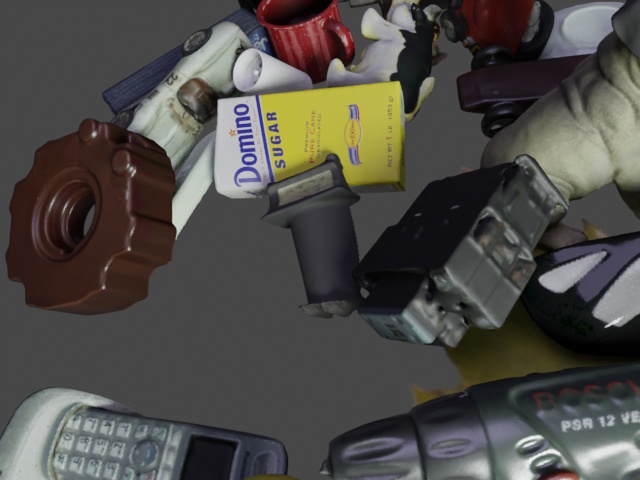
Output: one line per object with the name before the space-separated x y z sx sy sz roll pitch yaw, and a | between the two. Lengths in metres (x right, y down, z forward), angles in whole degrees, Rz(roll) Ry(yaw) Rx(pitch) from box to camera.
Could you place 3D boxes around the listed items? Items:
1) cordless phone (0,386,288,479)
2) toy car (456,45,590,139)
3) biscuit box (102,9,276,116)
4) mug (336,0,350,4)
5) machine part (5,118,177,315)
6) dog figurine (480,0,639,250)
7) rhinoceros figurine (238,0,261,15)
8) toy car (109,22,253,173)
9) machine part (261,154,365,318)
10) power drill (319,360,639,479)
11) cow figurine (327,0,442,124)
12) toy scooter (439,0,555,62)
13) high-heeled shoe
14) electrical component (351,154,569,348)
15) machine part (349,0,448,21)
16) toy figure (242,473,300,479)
cordless phone | -0.118 0.180 0.339 0.184 0.088 0.146 8 55 0
toy car | 0.225 -0.134 0.475 0.202 0.053 0.089 -6 63 9
biscuit box | -0.146 -0.190 0.630 0.203 0.059 0.063 -36 50 -10
mug | 0.042 -0.362 0.695 0.110 0.080 0.107 -1 66 8
machine part | -0.208 -0.018 0.479 0.180 0.056 0.179 -6 76 27
dog figurine | 0.180 -0.090 0.368 0.172 0.190 0.121 -19 51 5
rhinoceros figurine | -0.085 -0.352 0.702 0.073 0.111 0.190 -21 43 -1
toy car | -0.144 -0.141 0.565 0.056 0.073 0.201 34 81 38
machine part | -0.001 -0.001 0.438 0.084 0.039 0.139 -21 62 9
power drill | 0.133 0.163 0.263 0.232 0.085 0.207 -16 44 -4
cow figurine | 0.085 -0.192 0.553 0.098 0.068 0.167 21 66 23
toy scooter | 0.164 -0.260 0.525 0.135 0.075 0.183 14 87 -5
high-heeled shoe | 0.245 -0.021 0.347 0.145 0.086 0.248 36 87 17
electrical component | 0.087 0.012 0.370 0.134 0.058 0.115 -50 14 -23
machine part | 0.151 -0.305 0.611 0.243 0.079 0.079 -5 53 15
toy figure | -0.025 0.214 0.268 0.089 0.082 0.180 4 62 -3
